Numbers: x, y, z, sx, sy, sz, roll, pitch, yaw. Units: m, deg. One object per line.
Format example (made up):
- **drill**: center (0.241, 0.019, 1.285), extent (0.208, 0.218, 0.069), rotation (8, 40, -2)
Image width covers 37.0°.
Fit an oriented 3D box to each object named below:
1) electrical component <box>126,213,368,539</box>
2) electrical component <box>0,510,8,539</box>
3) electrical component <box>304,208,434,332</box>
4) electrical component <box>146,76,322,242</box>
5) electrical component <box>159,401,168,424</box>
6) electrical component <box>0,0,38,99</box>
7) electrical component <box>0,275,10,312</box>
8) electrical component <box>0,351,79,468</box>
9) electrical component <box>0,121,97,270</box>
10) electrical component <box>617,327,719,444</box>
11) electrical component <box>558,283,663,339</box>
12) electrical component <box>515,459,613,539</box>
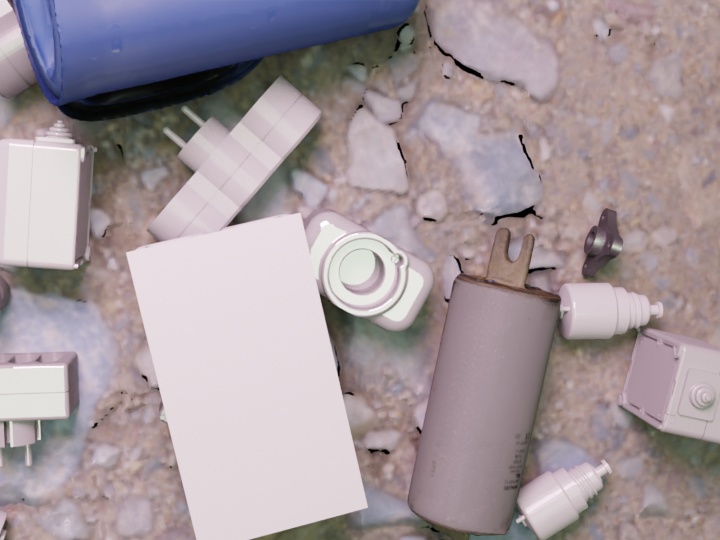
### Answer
- **electrical component**: center (-0.071, 0.066, 0.676), extent (0.105, 0.060, 0.186), rotation (-13, 95, -8)
- **electrical component**: center (-0.277, 0.174, 0.738), extent (0.065, 0.044, 0.044), rotation (22, 93, -13)
- **electrical component**: center (0.000, 0.000, 0.738), extent (0.095, 0.059, 0.053), rotation (29, 92, -8)
- **electrical component**: center (-0.097, -0.078, 0.723), extent (0.074, 0.052, 0.138), rotation (41, 90, -9)
- **electrical component**: center (-0.091, 0.069, 0.739), extent (0.062, 0.061, 0.096), rotation (27, 86, -9)
- **electrical component**: center (-0.237, -0.189, 0.696), extent (0.074, 0.052, 0.138), rotation (-32, 99, -2)
- **electrical component**: center (-0.286, 0.032, 0.712), extent (0.095, 0.059, 0.053), rotation (-42, 99, 0)
- **electrical component**: center (-0.236, 0.097, 0.730), extent (0.083, 0.047, 0.075), rotation (-1, 96, -6)
- **electrical component**: center (-0.210, -0.051, 0.709), extent (0.061, 0.061, 0.096), rotation (4, 96, -6)
- **electrical component**: center (0.232, 0.081, 0.752), extent (0.061, 0.096, 0.061), rotation (13, 94, -8)
- **electrical component**: center (0.177, 0.029, 0.769), extent (0.078, 0.040, 0.040), rotation (-1, 96, -6)
- **electrical component**: center (0.147, 0.163, 0.780), extent (0.078, 0.040, 0.040), rotation (-32, 98, -1)
